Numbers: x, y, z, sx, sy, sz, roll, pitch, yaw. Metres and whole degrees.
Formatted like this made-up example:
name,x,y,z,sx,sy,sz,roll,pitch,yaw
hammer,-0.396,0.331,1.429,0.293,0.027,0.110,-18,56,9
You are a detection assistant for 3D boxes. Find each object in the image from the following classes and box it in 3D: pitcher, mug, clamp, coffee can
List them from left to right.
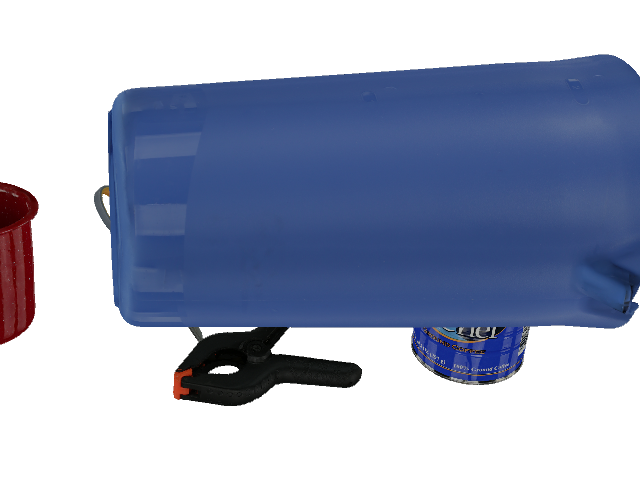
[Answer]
name,x,y,z,sx,sy,sz,roll,pitch,yaw
mug,-0.232,0.019,0.661,0.117,0.081,0.093,-16,31,-36
clamp,-0.059,0.103,0.992,0.171,0.039,0.120,-7,36,-21
pitcher,0.023,-0.025,0.510,0.242,0.145,0.149,-2,-7,-10
coffee can,0.136,0.038,0.921,0.103,0.140,0.103,3,33,-2

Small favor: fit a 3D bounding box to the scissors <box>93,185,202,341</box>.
name,x,y,z,sx,sy,sz,roll,pitch,yaw
scissors,-0.178,0.012,1.204,0.016,0.201,0.096,-27,19,36
